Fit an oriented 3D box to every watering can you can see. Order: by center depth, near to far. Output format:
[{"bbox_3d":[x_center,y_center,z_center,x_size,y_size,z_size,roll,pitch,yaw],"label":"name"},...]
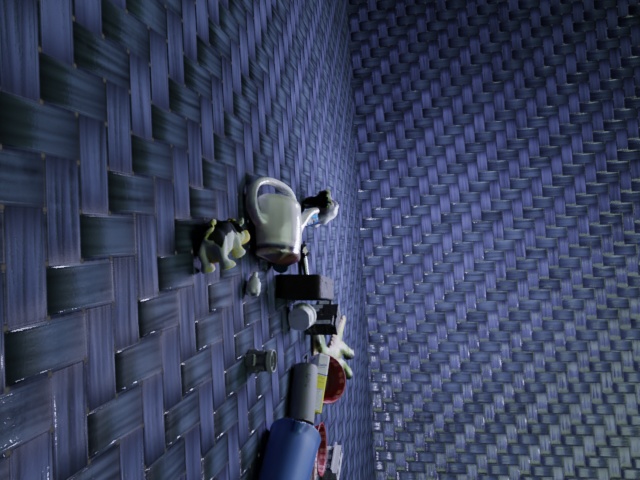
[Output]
[{"bbox_3d":[-0.086,-0.039,1.372,0.345,0.103,0.227,24,61,-57],"label":"watering can"}]

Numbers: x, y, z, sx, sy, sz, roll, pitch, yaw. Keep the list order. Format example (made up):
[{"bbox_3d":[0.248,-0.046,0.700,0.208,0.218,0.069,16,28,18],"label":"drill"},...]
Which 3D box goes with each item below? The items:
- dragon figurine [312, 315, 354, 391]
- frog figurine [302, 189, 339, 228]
[{"bbox_3d":[0.036,0.395,1.922,0.421,0.122,0.237,-84,157,-44],"label":"dragon figurine"},{"bbox_3d":[0.006,-0.095,1.891,0.139,0.124,0.156,-48,154,-27],"label":"frog figurine"}]
